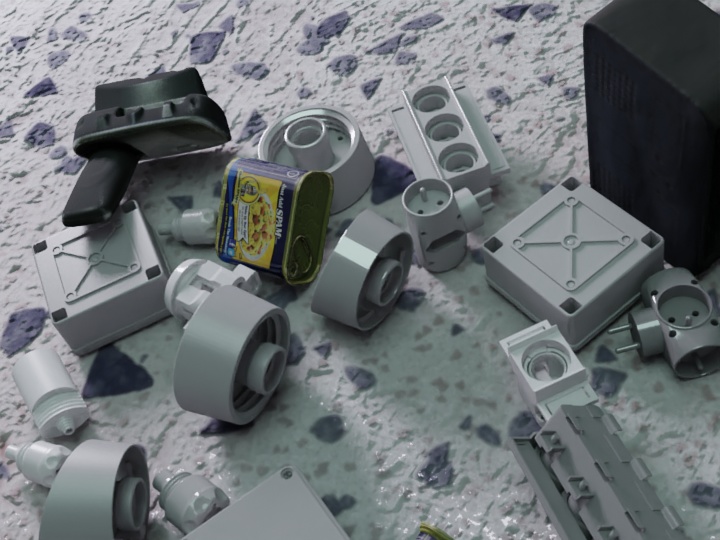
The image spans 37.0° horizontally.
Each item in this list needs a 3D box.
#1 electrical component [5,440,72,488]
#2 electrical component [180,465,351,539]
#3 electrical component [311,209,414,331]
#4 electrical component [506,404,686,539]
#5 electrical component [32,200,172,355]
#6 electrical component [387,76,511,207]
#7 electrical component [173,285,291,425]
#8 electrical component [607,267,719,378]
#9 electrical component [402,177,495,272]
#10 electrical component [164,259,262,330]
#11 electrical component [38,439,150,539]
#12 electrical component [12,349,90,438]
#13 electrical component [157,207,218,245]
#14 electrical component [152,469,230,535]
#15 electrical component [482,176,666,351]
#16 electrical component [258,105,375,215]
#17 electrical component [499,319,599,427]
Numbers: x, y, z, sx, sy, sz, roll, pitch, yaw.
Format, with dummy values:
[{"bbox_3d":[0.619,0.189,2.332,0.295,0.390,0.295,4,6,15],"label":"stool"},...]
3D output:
[{"bbox_3d":[-0.267,0.157,0.887,0.061,0.035,0.035,11,57,25],"label":"electrical component"},{"bbox_3d":[-0.060,0.216,0.772,0.109,0.056,0.108,-34,52,-12],"label":"electrical component"},{"bbox_3d":[0.000,0.000,0.901,0.064,0.099,0.099,26,63,23],"label":"electrical component"},{"bbox_3d":[0.166,0.156,0.746,0.079,0.063,0.121,6,40,-34],"label":"electrical component"},{"bbox_3d":[-0.231,0.006,0.981,0.109,0.056,0.108,-25,51,-5],"label":"electrical component"},{"bbox_3d":[0.081,-0.110,0.985,0.079,0.063,0.121,-19,51,0],"label":"electrical component"},{"bbox_3d":[-0.095,0.072,0.864,0.060,0.108,0.108,18,59,19],"label":"electrical component"},{"bbox_3d":[0.234,0.045,0.835,0.079,0.044,0.077,-16,51,3],"label":"electrical component"},{"bbox_3d":[0.080,-0.046,0.926,0.079,0.077,0.043,-26,51,-6],"label":"electrical component"},{"bbox_3d":[-0.133,0.024,0.941,0.057,0.058,0.078,24,63,26],"label":"electrical component"},{"bbox_3d":[-0.198,0.178,0.813,0.064,0.099,0.099,-1,53,7],"label":"electrical component"},{"bbox_3d":[-0.262,0.109,0.917,0.043,0.043,0.081,-33,52,-11],"label":"electrical component"},{"bbox_3d":[-0.161,-0.040,1.013,0.061,0.035,0.035,-4,52,16],"label":"electrical component"},{"bbox_3d":[-0.134,0.177,0.831,0.062,0.043,0.043,28,64,32],"label":"electrical component"},{"bbox_3d":[0.175,-0.007,0.884,0.109,0.056,0.109,-37,53,-14],"label":"electrical component"},{"bbox_3d":[-0.045,-0.109,1.019,0.108,0.060,0.108,-7,51,9],"label":"electrical component"},{"bbox_3d":[0.144,0.083,0.817,0.042,0.063,0.081,-24,50,-3],"label":"electrical component"}]
